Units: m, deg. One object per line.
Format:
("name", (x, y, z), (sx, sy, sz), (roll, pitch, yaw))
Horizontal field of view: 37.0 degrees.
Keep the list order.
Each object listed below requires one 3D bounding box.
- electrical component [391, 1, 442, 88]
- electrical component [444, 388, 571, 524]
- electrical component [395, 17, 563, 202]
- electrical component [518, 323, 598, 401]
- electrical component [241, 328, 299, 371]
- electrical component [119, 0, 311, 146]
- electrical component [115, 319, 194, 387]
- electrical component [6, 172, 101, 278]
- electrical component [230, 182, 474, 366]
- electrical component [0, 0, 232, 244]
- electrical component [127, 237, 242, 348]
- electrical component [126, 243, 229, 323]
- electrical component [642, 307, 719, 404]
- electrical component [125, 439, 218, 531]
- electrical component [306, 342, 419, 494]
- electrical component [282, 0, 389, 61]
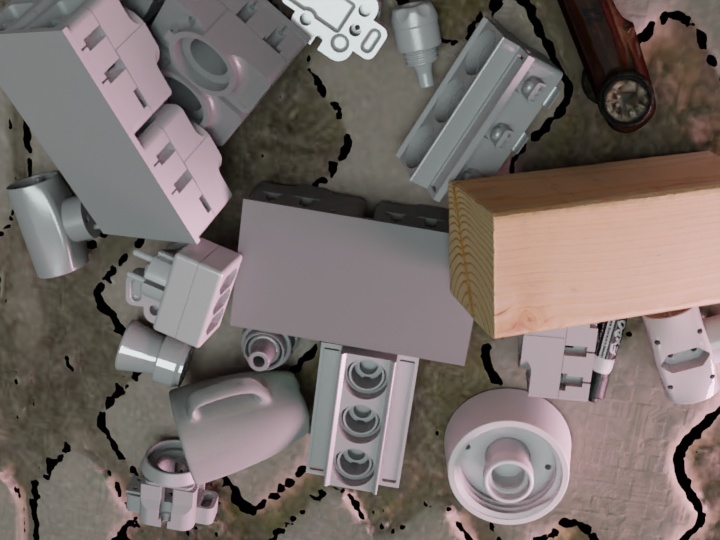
("electrical component", (0.044, -0.165, 0.793), (0.035, 0.035, 0.061), (-9, 112, 10))
("electrical component", (0.123, 0.160, 0.893), (0.108, 0.060, 0.108), (2, 111, 6))
("electrical component", (0.088, -0.113, 0.791), (0.063, 0.078, 0.121), (23, 113, -26))
("electrical component", (0.156, 0.053, 0.855), (0.056, 0.050, 0.089), (5, 111, 5))
("electrical component", (-0.077, 0.062, 0.878), (0.048, 0.062, 0.048), (2, 111, 6))
("electrical component", (-0.142, -0.183, 0.766), (0.186, 0.060, 0.105), (40, 147, -9))
("electrical component", (-0.172, 0.071, 0.902), (0.055, 0.045, 0.045), (18, 112, -1))
("electrical component", (-0.236, -0.040, 0.869), (0.079, 0.043, 0.077), (-11, 109, 10))
("electrical component", (0.000, 0.000, 0.847), (0.186, 0.060, 0.105), (10, 112, 3))
("electrical component", (-0.181, -0.110, 0.779), (0.105, 0.060, 0.186), (7, 139, 37))
("electrical component", (-0.139, 0.009, 0.811), (0.077, 0.047, 0.065), (23, 112, 5))
("electrical component", (-0.142, 0.010, 0.869), (0.078, 0.057, 0.058), (7, 111, 4))
("electrical component", (0.271, 0.057, 0.847), (0.079, 0.043, 0.077), (-17, 108, 13))
("electrical component", (-0.163, 0.186, 0.939), (0.078, 0.058, 0.057), (9, 115, 3))
("electrical component", (0.003, 0.114, 0.889), (0.079, 0.063, 0.121), (9, 112, 3))
("electrical component", (-0.015, -0.188, 0.779), (0.078, 0.057, 0.058), (34, 111, -6))
